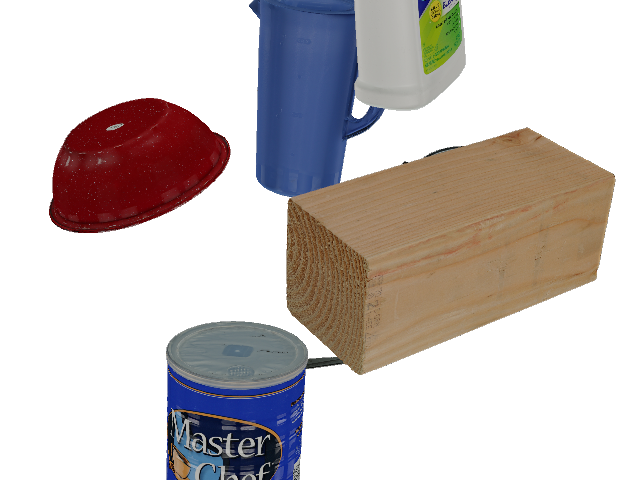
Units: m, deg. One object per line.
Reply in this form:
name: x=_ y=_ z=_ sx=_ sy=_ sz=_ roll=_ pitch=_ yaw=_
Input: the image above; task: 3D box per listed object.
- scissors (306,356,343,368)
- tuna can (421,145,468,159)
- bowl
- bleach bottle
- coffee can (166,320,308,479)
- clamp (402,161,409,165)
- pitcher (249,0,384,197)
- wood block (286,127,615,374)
scissors: x=-0.054 y=0.152 z=1.191 sx=0.201 sy=0.016 sz=0.096 roll=4 pitch=24 yaw=-14
tuna can: x=0.125 y=-0.050 z=0.957 sx=0.086 sy=0.034 sz=0.086 roll=-7 pitch=35 yaw=5
bowl: x=-0.159 y=-0.072 z=0.884 sx=0.162 sy=0.055 sz=0.162 roll=-14 pitch=30 yaw=9
bleach bottle: x=0.059 y=-0.230 z=0.791 sx=0.068 sy=0.251 sz=0.102 roll=14 pitch=39 yaw=31
coffee can: x=-0.064 y=0.144 z=0.793 sx=0.103 sy=0.140 sz=0.103 roll=3 pitch=19 yaw=-1
clamp: x=0.090 y=-0.002 z=1.158 sx=0.164 sy=0.036 sz=0.210 roll=-16 pitch=52 yaw=-31
pitcher: x=-0.007 y=-0.178 z=1.301 sx=0.144 sy=0.243 sz=0.149 roll=-6 pitch=28 yaw=-25
wood block: x=0.087 y=0.002 z=0.720 sx=0.205 sy=0.090 sz=0.091 roll=-18 pitch=36 yaw=-29
